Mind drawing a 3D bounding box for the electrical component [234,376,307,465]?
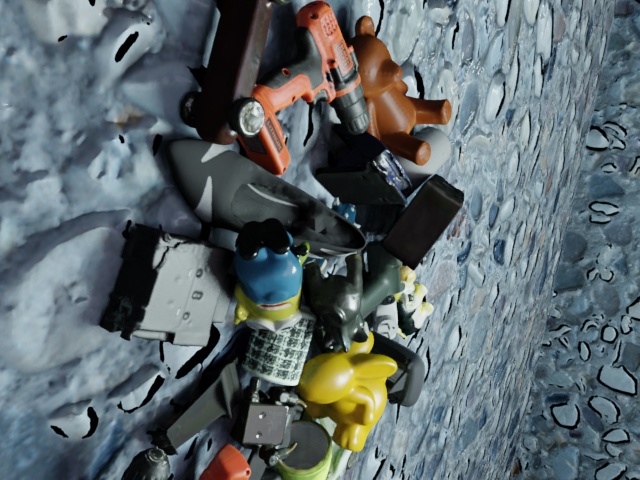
[{"bbox_3d":[-0.065,0.236,0.699,0.078,0.045,0.102,22,77,-32],"label":"electrical component"}]

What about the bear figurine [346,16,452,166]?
[{"bbox_3d":[0.103,-0.215,0.780,0.120,0.132,0.195,-59,149,-17],"label":"bear figurine"}]

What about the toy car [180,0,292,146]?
[{"bbox_3d":[-0.081,-0.195,0.551,0.053,0.089,0.202,16,88,-55],"label":"toy car"}]

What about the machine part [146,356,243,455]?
[{"bbox_3d":[-0.145,0.207,0.658,0.139,0.039,0.084,-33,133,-47],"label":"machine part"}]

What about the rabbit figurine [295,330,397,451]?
[{"bbox_3d":[0.037,0.215,0.786,0.162,0.122,0.173,-42,137,4],"label":"rabbit figurine"}]

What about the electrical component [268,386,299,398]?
[{"bbox_3d":[-0.061,0.249,0.810,0.063,0.021,0.094,46,65,-52],"label":"electrical component"}]

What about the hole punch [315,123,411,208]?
[{"bbox_3d":[0.071,-0.109,0.791,0.142,0.116,0.092,44,57,-53],"label":"hole punch"}]

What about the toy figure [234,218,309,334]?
[{"bbox_3d":[-0.054,0.041,0.613,0.180,0.082,0.089,89,18,-52],"label":"toy figure"}]

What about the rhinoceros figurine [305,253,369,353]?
[{"bbox_3d":[0.030,0.087,0.696,0.190,0.073,0.112,77,-1,-69],"label":"rhinoceros figurine"}]

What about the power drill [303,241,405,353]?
[{"bbox_3d":[0.059,0.090,0.874,0.207,0.086,0.231,-49,140,-40],"label":"power drill"}]

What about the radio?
[{"bbox_3d":[0.179,-0.038,0.906,0.131,0.073,0.229,-55,174,16],"label":"radio"}]

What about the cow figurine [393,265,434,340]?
[{"bbox_3d":[0.160,0.122,1.049,0.098,0.068,0.167,-53,140,-21],"label":"cow figurine"}]

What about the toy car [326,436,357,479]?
[{"bbox_3d":[-0.007,0.397,0.899,0.202,0.074,0.056,-51,140,-32],"label":"toy car"}]

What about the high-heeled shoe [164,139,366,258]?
[{"bbox_3d":[-0.051,-0.038,0.603,0.248,0.145,0.086,33,74,-57],"label":"high-heeled shoe"}]

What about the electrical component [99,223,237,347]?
[{"bbox_3d":[-0.150,0.051,0.574,0.134,0.058,0.114,19,88,-56],"label":"electrical component"}]

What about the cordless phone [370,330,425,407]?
[{"bbox_3d":[0.129,0.259,0.979,0.089,0.147,0.184,-49,137,-22],"label":"cordless phone"}]

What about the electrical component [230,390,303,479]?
[{"bbox_3d":[-0.080,0.272,0.745,0.074,0.048,0.119,26,78,-30],"label":"electrical component"}]

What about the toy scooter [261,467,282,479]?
[{"bbox_3d":[-0.116,0.419,0.751,0.184,0.075,0.135,-16,116,-57],"label":"toy scooter"}]

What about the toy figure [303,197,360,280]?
[{"bbox_3d":[-0.002,-0.004,0.768,0.154,0.058,0.064,-46,132,-38],"label":"toy figure"}]

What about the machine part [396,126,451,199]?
[{"bbox_3d":[0.162,-0.134,0.940,0.243,0.079,0.079,-41,133,-40],"label":"machine part"}]
